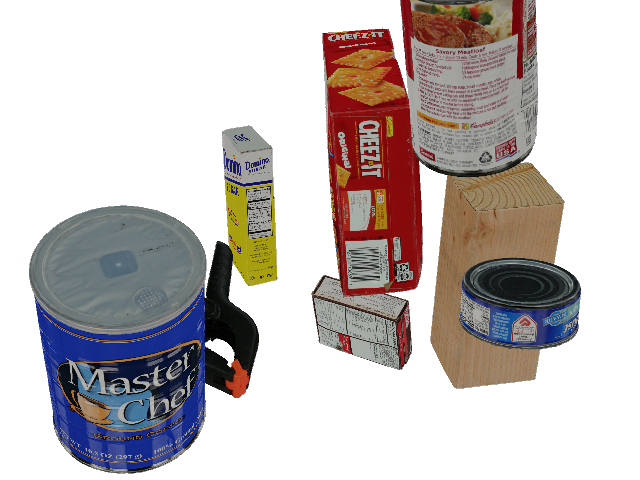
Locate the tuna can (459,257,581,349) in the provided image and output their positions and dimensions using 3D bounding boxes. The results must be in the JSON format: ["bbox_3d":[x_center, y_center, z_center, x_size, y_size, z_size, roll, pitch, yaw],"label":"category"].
[{"bbox_3d":[0.144,0.044,0.769,0.086,0.034,0.086,0,23,0],"label":"tuna can"}]

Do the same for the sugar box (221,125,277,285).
[{"bbox_3d":[-0.088,-0.043,1.311,0.048,0.176,0.093,-12,26,-17],"label":"sugar box"}]

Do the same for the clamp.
[{"bbox_3d":[-0.098,0.064,0.934,0.120,0.039,0.172,-29,54,-24],"label":"clamp"}]

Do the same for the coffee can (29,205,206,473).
[{"bbox_3d":[-0.123,0.063,0.671,0.103,0.140,0.103,3,43,-3],"label":"coffee can"}]

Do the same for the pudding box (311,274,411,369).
[{"bbox_3d":[0.049,0.095,1.243,0.114,0.090,0.039,15,47,22],"label":"pudding box"}]

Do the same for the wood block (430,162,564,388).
[{"bbox_3d":[0.171,0.036,1.066,0.090,0.206,0.090,-5,31,-11],"label":"wood block"}]

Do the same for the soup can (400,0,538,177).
[{"bbox_3d":[0.077,-0.093,0.551,0.068,0.102,0.068,-6,36,4],"label":"soup can"}]

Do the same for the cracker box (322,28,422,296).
[{"bbox_3d":[0.043,-0.075,0.926,0.072,0.164,0.213,-4,27,2],"label":"cracker box"}]
